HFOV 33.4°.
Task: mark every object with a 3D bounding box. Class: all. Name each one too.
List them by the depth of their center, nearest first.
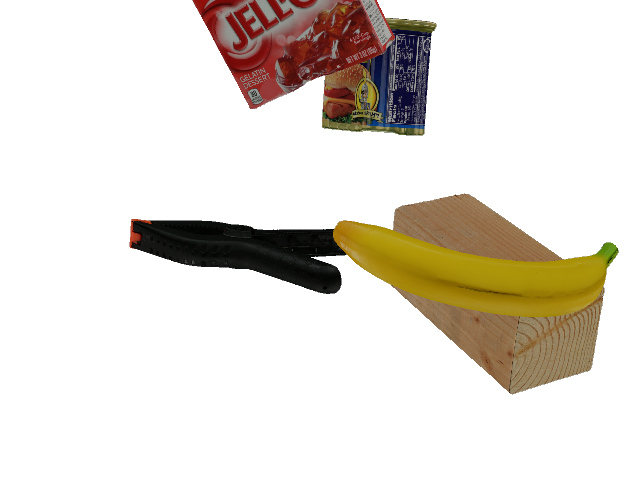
[{"bbox_3d":[-0.016,-0.120,0.573,0.089,0.073,0.030,-19,20,28],"label":"gelatin box"},{"bbox_3d":[0.106,0.021,0.716,0.198,0.037,0.069,6,26,-1],"label":"banana"},{"bbox_3d":[0.042,-0.125,0.821,0.057,0.084,0.102,-1,9,-27],"label":"can of meat"},{"bbox_3d":[-0.070,0.009,0.960,0.210,0.036,0.164,6,12,-2],"label":"clamp"},{"bbox_3d":[0.156,0.042,0.991,0.090,0.090,0.206,-12,30,-24],"label":"wood block"}]
